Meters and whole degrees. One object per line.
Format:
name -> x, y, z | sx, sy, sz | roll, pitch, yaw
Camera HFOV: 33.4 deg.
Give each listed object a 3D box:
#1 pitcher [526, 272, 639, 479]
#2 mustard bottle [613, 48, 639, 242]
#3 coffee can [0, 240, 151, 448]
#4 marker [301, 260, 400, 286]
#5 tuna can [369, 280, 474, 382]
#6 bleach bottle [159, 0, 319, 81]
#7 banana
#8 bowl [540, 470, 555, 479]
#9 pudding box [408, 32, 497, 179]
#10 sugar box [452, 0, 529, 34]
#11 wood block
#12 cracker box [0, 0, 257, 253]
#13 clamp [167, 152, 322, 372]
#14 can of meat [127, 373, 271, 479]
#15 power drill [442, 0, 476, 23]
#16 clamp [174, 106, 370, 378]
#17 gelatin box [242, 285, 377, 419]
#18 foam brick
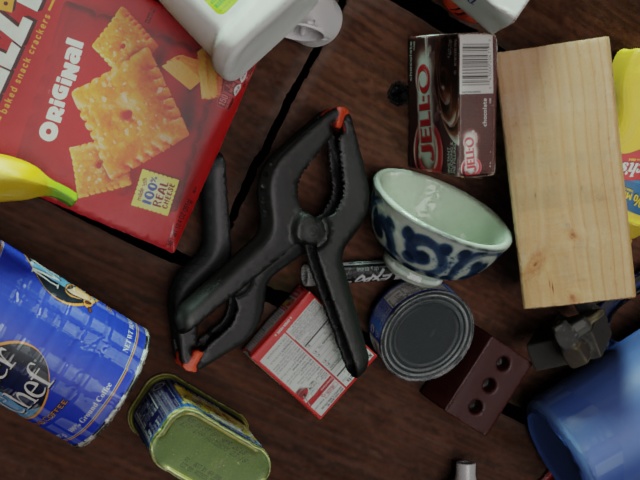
pitcher -> 0.307, 0.127, 0.963 | 0.242, 0.149, 0.145 | -27, 122, -10
mustard bottle -> 0.278, -0.066, 0.946 | 0.096, 0.058, 0.191 | 18, 93, -19
coffee can -> -0.210, 0.073, 0.773 | 0.140, 0.103, 0.103 | 35, 87, -21
marker -> 0.044, 0.026, 0.900 | 0.121, 0.020, 0.020 | -3, 100, -19
tuna can -> 0.085, 0.075, 0.906 | 0.086, 0.034, 0.086 | -8, 115, -17
bleach bottle -> -0.116, -0.232, 0.739 | 0.251, 0.068, 0.102 | 45, 79, 4
banana -> -0.270, -0.023, 0.725 | 0.198, 0.037, 0.069 | -12, 129, 9
bowl -> 0.273, 0.276, 1.006 | 0.162, 0.055, 0.162 | -4, 101, -19
pudding box -> 0.105, -0.109, 0.860 | 0.039, 0.090, 0.113 | -3, 99, -22
sugar box -> 0.151, -0.254, 0.807 | 0.093, 0.048, 0.176 | 37, 76, -10
wood block -> 0.199, -0.056, 0.877 | 0.090, 0.090, 0.206 | -7, 95, 10
cracker box -> -0.172, -0.107, 0.772 | 0.213, 0.072, 0.164 | 25, 91, -21
clamp -> -0.061, 0.027, 0.854 | 0.120, 0.039, 0.171 | 18, 92, -18
can of meat -> -0.094, 0.158, 0.839 | 0.102, 0.084, 0.057 | 35, 87, -22
power drill -> 0.115, -0.297, 0.849 | 0.187, 0.057, 0.184 | 37, 83, -20
clamp -> -0.005, 0.001, 0.836 | 0.164, 0.036, 0.210 | 25, 82, -24
gelatin box -> -0.008, 0.094, 0.888 | 0.089, 0.030, 0.073 | 44, 82, -22
foam brick -> 0.136, 0.120, 0.931 | 0.053, 0.051, 0.078 | 34, 87, -22
